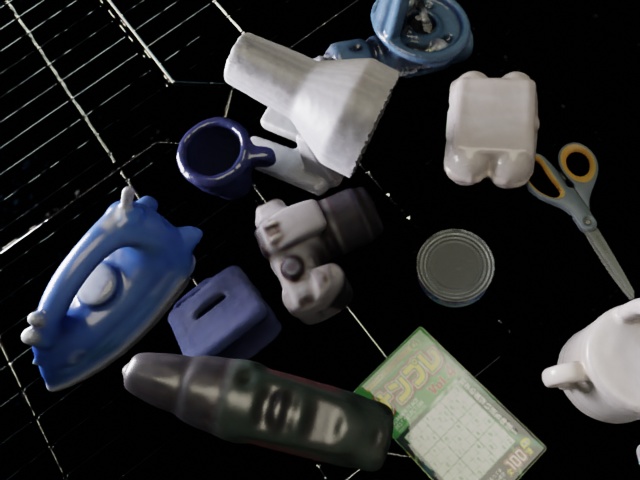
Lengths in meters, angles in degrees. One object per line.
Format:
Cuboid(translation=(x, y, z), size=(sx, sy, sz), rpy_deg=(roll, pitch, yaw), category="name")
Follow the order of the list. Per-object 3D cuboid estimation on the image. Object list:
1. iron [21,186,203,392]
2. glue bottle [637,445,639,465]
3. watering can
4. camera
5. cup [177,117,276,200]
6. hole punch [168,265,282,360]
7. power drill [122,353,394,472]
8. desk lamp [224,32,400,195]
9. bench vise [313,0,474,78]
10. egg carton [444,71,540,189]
Cuboid(translation=(-0.257, 0.057, 0.651), size=(0.118, 0.141, 0.258), rpy_deg=(31, 78, 18), category="iron")
Cuboid(translation=(0.325, 0.208, 0.485), size=(0.037, 0.173, 0.078), rpy_deg=(-12, 69, 5), category="glue bottle")
Cuboid(translation=(0.294, 0.105, 0.517), size=(0.173, 0.194, 0.100), rpy_deg=(-33, 68, -3), category="watering can")
Cuboid(translation=(0.006, 0.002, 0.651), size=(0.137, 0.101, 0.143), rpy_deg=(-24, 68, 0), category="camera")
Cuboid(translation=(-0.104, -0.090, 0.706), size=(0.117, 0.095, 0.092), rpy_deg=(2, 70, 10), category="cup")
Cuboid(translation=(-0.115, 0.088, 0.644), size=(0.109, 0.091, 0.101), rpy_deg=(-38, 69, -5), category="hole punch")
Cuboid(translation=(-0.044, 0.162, 0.542), size=(0.229, 0.209, 0.076), rpy_deg=(10, 72, 13), category="power drill")
Cuboid(translation=(-0.012, -0.135, 0.643), size=(0.202, 0.214, 0.118), rpy_deg=(22, 75, 16), category="desk lamp")
Cuboid(translation=(0.089, -0.242, 0.663), size=(0.207, 0.220, 0.121), rpy_deg=(-39, 69, -6), category="bench vise")
Cuboid(translation=(0.205, -0.132, 0.685), size=(0.107, 0.069, 0.150), rpy_deg=(4, 71, 11), category="egg carton")
